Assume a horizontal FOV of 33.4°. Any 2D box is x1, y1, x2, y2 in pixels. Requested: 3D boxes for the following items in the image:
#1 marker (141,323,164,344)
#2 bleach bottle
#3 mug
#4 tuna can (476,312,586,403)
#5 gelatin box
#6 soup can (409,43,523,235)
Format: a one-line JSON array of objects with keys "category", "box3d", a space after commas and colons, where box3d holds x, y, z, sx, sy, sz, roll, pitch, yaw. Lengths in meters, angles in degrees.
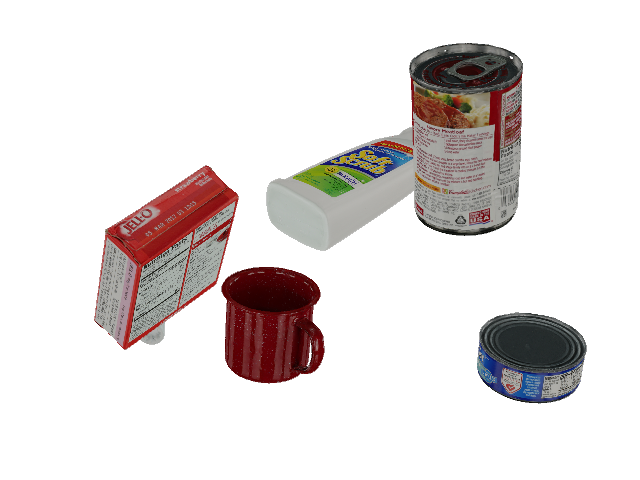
[{"category": "marker", "box3d": [-0.126, 0.032, 0.809, 0.020, 0.020, 0.121, 0, 36, -6]}, {"category": "bleach bottle", "box3d": [0.059, -0.078, 1.264, 0.103, 0.068, 0.250, 29, 46, 34]}, {"category": "mug", "box3d": [-0.040, 0.086, 1.010, 0.117, 0.081, 0.093, 25, 32, 36]}, {"category": "tuna can", "box3d": [0.171, 0.095, 0.869, 0.086, 0.034, 0.086, 1, 28, -1]}, {"category": "gelatin box", "box3d": [-0.086, 0.010, 0.585, 0.073, 0.030, 0.089, -38, -20, -34]}, {"category": "soup can", "box3d": [0.091, -0.063, 0.666, 0.068, 0.102, 0.068, -4, 33, 2]}]
